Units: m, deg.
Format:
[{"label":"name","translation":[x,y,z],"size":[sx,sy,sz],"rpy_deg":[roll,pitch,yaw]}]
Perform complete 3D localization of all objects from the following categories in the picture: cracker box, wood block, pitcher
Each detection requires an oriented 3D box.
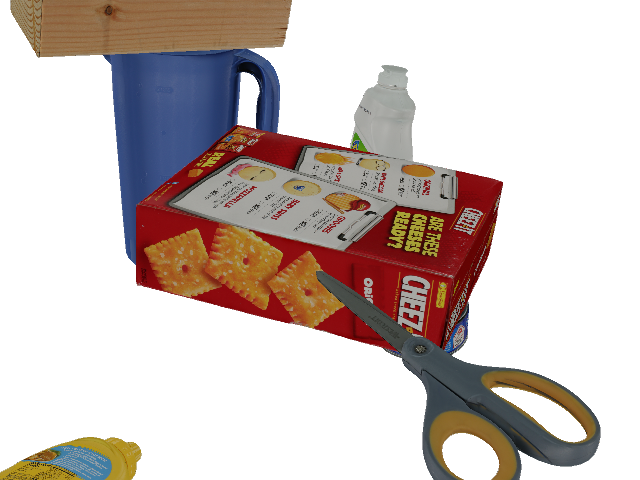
[{"label":"cracker box","translation":[0.003,-0.005,0.742],"size":[0.214,0.072,0.164],"rpy_deg":[14,29,15]},{"label":"wood block","translation":[-0.132,-0.208,0.851],"size":[0.205,0.091,0.090],"rpy_deg":[-8,39,-28]},{"label":"pitcher","translation":[-0.136,-0.091,1.082],"size":[0.144,0.243,0.149],"rpy_deg":[-11,27,-29]}]

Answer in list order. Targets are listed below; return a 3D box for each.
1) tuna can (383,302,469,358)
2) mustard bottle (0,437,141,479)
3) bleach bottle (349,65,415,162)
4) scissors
[{"label":"tuna can","translation":[0.089,0.067,0.951],"size":[0.086,0.034,0.086],"rpy_deg":[-1,34,1]},{"label":"mustard bottle","translation":[-0.210,0.202,0.853],"size":[0.096,0.058,0.191],"rpy_deg":[7,15,29]},{"label":"bleach bottle","translation":[0.062,-0.059,1.144],"size":[0.068,0.251,0.103],"rpy_deg":[-1,22,-26]},{"label":"scissors","translation":[0.048,0.076,0.569],"size":[0.202,0.016,0.096],"rpy_deg":[23,46,33]}]
